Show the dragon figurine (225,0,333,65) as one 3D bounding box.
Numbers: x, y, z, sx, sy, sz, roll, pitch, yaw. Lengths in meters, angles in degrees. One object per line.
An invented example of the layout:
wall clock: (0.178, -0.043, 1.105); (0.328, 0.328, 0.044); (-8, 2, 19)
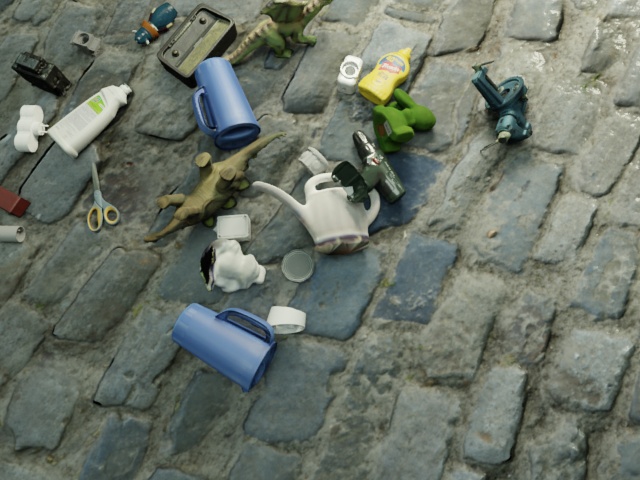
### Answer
dragon figurine: (-0.127, -0.606, 1.437); (0.412, 0.240, 0.123); (-28, 83, -8)

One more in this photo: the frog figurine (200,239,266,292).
frog figurine: (-0.224, 0.066, 1.338); (0.159, 0.122, 0.138); (2, 83, -35)

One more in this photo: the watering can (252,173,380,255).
watering can: (0.004, -0.067, 1.340); (0.348, 0.102, 0.227); (-4, 73, -20)
